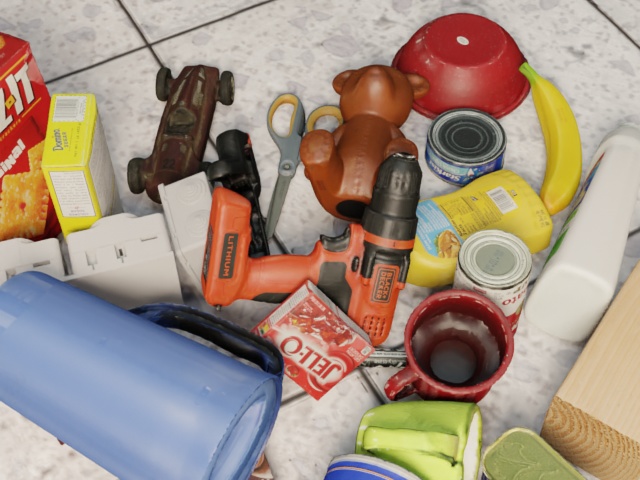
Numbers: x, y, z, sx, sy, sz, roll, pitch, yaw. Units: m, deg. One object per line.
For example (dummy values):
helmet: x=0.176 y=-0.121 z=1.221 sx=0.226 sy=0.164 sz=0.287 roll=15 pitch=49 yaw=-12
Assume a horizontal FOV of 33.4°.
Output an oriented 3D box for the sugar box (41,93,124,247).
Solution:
sugar box: x=-0.222 y=-0.046 z=1.013 sx=0.048 sy=0.176 sz=0.093 roll=0 pitch=52 yaw=-2

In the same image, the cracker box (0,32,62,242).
cracker box: x=-0.312 y=-0.064 z=1.003 sx=0.072 sy=0.214 sz=0.164 roll=20 pitch=55 yaw=22

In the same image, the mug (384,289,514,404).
mug: x=0.108 y=0.107 z=0.931 sx=0.117 sy=0.081 sz=0.093 roll=-31 pitch=69 yaw=-12

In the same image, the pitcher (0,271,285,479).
pitcher: x=-0.156 y=0.114 z=0.868 sx=0.243 sy=0.149 sz=0.145 roll=25 pitch=92 yaw=16

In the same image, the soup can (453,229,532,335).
soup can: x=0.155 y=0.046 z=0.982 sx=0.068 sy=0.102 sz=0.068 roll=0 pitch=52 yaw=0

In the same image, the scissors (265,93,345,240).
scissors: x=-0.016 y=-0.081 z=1.136 sx=0.096 sy=0.016 sz=0.202 roll=-4 pitch=53 yaw=-1

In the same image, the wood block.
wood block: x=0.285 y=0.106 z=0.942 sx=0.091 sy=0.090 sz=0.205 roll=28 pitch=58 yaw=20

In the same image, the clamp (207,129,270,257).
clamp: x=-0.078 y=-0.051 z=1.074 sx=0.039 sy=0.120 sz=0.171 roll=-12 pitch=25 yaw=7

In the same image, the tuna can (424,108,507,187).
tuna can: x=0.155 y=-0.099 z=1.134 sx=0.086 sy=0.034 sz=0.086 roll=0 pitch=52 yaw=0

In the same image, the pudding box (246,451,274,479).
pudding box: x=-0.091 y=0.199 z=0.911 sx=0.090 sy=0.039 sz=0.113 roll=-18 pitch=55 yaw=-12

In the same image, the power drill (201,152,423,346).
power drill: x=-0.006 y=0.001 z=0.958 sx=0.187 sy=0.184 sz=0.057 roll=8 pitch=15 yaw=-12

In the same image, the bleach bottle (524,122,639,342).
bleach bottle: x=0.274 y=-0.024 z=1.047 sx=0.068 sy=0.103 sz=0.250 roll=25 pitch=50 yaw=7

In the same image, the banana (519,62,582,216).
banana: x=0.245 y=-0.098 z=1.120 sx=0.069 sy=0.037 sz=0.198 roll=14 pitch=52 yaw=-21

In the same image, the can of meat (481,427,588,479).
can of meat: x=0.175 y=0.215 z=0.865 sx=0.057 sy=0.084 sz=0.102 roll=-35 pitch=60 yaw=-23

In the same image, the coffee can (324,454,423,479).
coffee can: x=0.027 y=0.253 z=0.828 sx=0.103 sy=0.103 sz=0.140 roll=18 pitch=56 yaw=14

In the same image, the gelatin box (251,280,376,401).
gelatin box: x=-0.006 y=0.091 z=0.946 sx=0.073 sy=0.089 sz=0.030 roll=-42 pitch=25 yaw=9

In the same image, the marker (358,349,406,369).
marker: x=0.068 y=0.110 z=0.987 sx=0.121 sy=0.020 sz=0.020 roll=2 pitch=53 yaw=2

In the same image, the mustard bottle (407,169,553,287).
mustard bottle: x=0.123 y=-0.003 z=1.046 sx=0.191 sy=0.058 sz=0.096 roll=-20 pitch=51 yaw=-13

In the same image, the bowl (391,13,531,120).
bowl: x=0.161 y=-0.205 z=1.202 sx=0.162 sy=0.055 sz=0.162 roll=-1 pitch=53 yaw=1

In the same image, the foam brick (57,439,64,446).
foam brick: x=-0.229 y=0.133 z=0.956 sx=0.053 sy=0.051 sz=0.078 roll=-28 pitch=57 yaw=-21
